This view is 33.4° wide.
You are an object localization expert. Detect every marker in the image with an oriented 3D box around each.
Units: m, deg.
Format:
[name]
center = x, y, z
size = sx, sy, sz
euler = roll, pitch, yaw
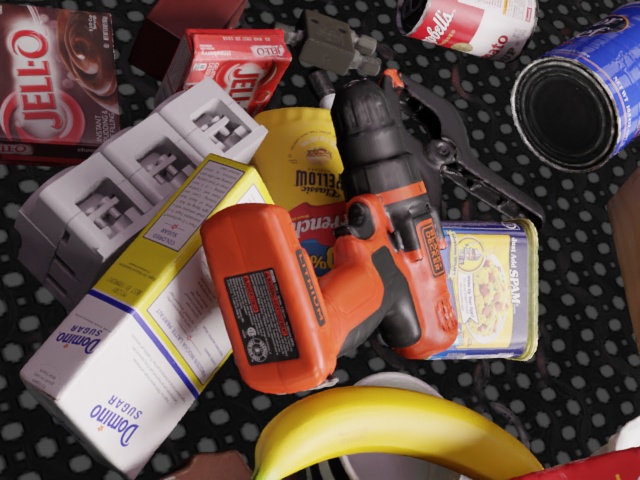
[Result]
[marker]
center = 0.020, -0.081, 0.818
size = 0.020, 0.020, 0.121
euler = -15, 70, -31

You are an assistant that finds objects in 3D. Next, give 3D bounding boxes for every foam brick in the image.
[foam brick]
center = -0.096, -0.156, 0.787
size = 0.051, 0.053, 0.078
euler = 32, 54, -5

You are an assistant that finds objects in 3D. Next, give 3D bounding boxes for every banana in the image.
[banana]
center = 0.044, 0.118, 0.607
size = 0.197, 0.037, 0.069
euler = 4, 79, -21

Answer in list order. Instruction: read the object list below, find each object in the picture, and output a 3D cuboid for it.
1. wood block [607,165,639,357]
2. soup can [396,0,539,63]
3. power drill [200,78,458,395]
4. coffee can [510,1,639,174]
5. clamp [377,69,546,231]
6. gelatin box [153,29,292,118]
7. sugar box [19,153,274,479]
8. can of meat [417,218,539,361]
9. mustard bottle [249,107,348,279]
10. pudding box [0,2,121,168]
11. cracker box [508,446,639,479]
[wood block]
center = 0.290, 0.021, 0.804
size = 0.090, 0.090, 0.206
euler = 24, 36, -12
[soup can]
center = 0.124, -0.194, 0.902
size = 0.102, 0.069, 0.068
euler = 12, 58, -20
[power drill]
center = 0.012, -0.001, 0.631
size = 0.187, 0.057, 0.184
euler = -21, 94, -54
[coffee can]
center = 0.243, -0.130, 0.899
size = 0.140, 0.103, 0.103
euler = -33, 79, -35
[clamp]
center = 0.100, -0.059, 0.832
size = 0.120, 0.039, 0.171
euler = -10, 70, -30
[gelatin box]
center = -0.069, -0.111, 0.750
size = 0.073, 0.089, 0.030
euler = -4, 64, -27
[sugar box]
center = -0.088, 0.043, 0.628
size = 0.048, 0.093, 0.176
euler = 22, 62, 37
[can of meat]
center = 0.103, 0.035, 0.752
size = 0.083, 0.058, 0.102
euler = 1, 89, -22
[mustard bottle]
center = -0.005, 0.001, 0.734
size = 0.096, 0.058, 0.191
euler = 5, 60, -9
[pudding box]
center = -0.185, -0.104, 0.722
size = 0.089, 0.039, 0.113
euler = 2, 61, -23
[cracker box]
center = 0.129, 0.204, 0.545
size = 0.214, 0.072, 0.164
euler = -17, 56, 9
